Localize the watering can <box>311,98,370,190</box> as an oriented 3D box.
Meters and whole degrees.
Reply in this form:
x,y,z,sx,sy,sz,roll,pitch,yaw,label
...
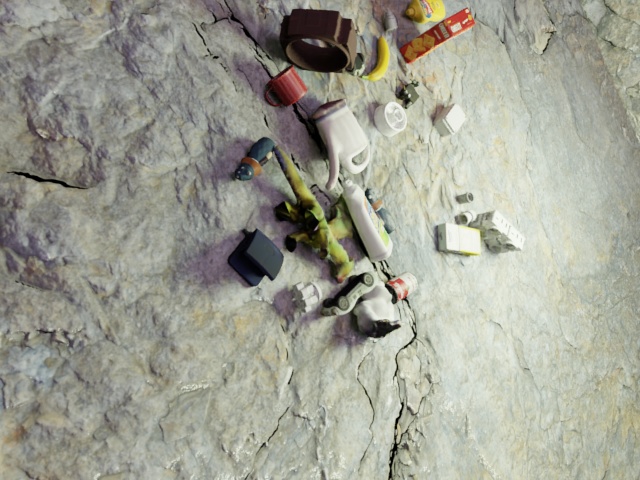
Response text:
x,y,z,sx,sy,sz,roll,pitch,yaw,label
0.053,-0.283,1.473,0.223,0.103,0.354,59,33,-10,watering can

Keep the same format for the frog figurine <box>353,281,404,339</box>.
x,y,z,sx,sy,sz,roll,pitch,yaw,label
0.155,0.197,1.485,0.137,0.120,0.163,0,44,-28,frog figurine

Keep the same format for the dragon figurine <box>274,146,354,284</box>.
x,y,z,sx,sy,sz,roll,pitch,yaw,label
0.004,-0.072,1.439,0.244,0.121,0.410,-15,91,-55,dragon figurine
